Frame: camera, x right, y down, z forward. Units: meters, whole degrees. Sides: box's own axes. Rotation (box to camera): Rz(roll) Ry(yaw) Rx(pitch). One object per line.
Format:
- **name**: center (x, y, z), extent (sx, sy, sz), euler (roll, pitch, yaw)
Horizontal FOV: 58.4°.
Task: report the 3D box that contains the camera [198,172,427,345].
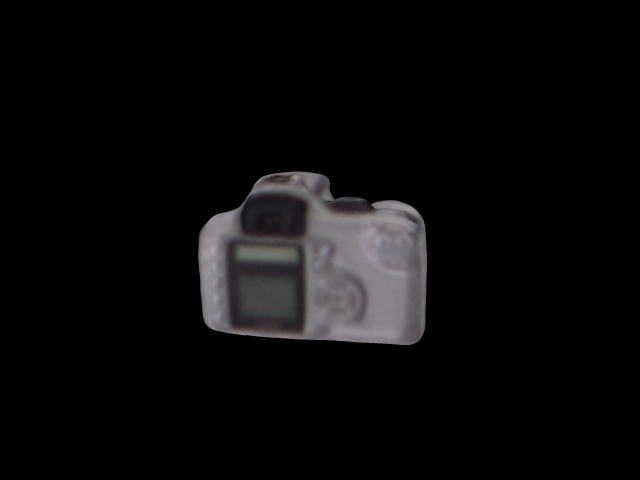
- **camera**: center (0.004, 0.001, 0.400), extent (0.143, 0.101, 0.137), euler (2, 12, 11)
